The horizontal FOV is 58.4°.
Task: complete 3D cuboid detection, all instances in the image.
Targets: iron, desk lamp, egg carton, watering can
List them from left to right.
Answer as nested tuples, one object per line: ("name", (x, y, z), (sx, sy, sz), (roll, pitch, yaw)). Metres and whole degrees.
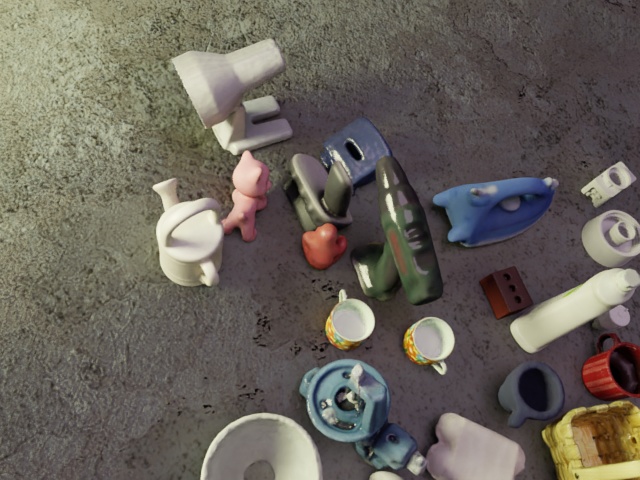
("watering can", (-0.201, -0.013, 0.870), (0.173, 0.194, 0.101), (38, 64, 6))
("desk lamp", (-0.143, -0.246, 0.977), (0.203, 0.213, 0.118), (-22, 72, -20))
("egg carton", (0.238, 0.340, 0.881), (0.150, 0.069, 0.107), (25, 63, -1))
("iron", (0.349, -0.076, 1.053), (0.259, 0.141, 0.118), (-12, 69, -17))

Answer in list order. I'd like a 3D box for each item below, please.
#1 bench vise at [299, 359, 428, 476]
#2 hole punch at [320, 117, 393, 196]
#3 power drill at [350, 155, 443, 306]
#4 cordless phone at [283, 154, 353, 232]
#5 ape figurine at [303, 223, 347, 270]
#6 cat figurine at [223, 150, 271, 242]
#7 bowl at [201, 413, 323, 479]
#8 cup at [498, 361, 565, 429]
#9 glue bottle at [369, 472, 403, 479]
("bench vise", (0.078, 0.237, 0.806), (0.207, 0.219, 0.121), (25, 63, -1))
("hole punch", (0.066, -0.154, 1.052), (0.101, 0.091, 0.108), (-28, 75, -22))
("power drill", (0.117, 0.008, 0.925), (0.076, 0.208, 0.229), (-15, 70, -18))
("cordless phone", (0.009, -0.102, 0.963), (0.094, 0.185, 0.147), (-25, 74, -21))
("ape figurine", (0.009, 0.003, 0.967), (0.078, 0.092, 0.076), (25, 63, -1))
("cat figurine", (-0.120, -0.079, 0.960), (0.067, 0.117, 0.128), (15, 64, -5))
("bowl", (-0.084, 0.334, 0.807), (0.167, 0.074, 0.167), (5, 65, -11))
("cup", (0.323, 0.260, 0.922), (0.091, 0.095, 0.118), (41, 64, 7))
("glue bottle", (0.104, 0.357, 0.785), (0.037, 0.173, 0.078), (10, 64, -8))
